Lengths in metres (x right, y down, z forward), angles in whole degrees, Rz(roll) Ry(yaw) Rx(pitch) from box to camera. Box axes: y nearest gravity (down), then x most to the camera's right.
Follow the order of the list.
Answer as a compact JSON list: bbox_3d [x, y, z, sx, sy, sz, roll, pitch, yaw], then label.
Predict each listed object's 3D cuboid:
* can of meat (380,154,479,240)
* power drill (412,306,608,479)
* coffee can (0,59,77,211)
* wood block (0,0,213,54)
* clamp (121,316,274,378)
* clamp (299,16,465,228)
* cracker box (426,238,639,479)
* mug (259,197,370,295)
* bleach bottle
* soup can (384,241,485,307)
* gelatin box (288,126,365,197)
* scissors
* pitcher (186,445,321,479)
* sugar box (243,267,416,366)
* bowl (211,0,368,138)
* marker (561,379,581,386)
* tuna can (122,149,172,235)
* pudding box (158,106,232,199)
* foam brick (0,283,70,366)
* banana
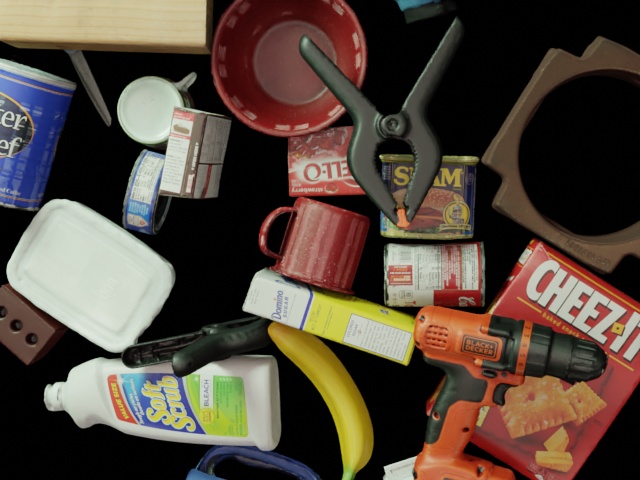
[{"bbox_3d":[0.112,-0.045,1.105,0.102,0.057,0.084,2,98,6],"label":"can of meat"},{"bbox_3d":[0.171,0.164,1.035,0.184,0.057,0.188,12,103,13],"label":"power drill"},{"bbox_3d":[-0.324,-0.112,1.117,0.103,0.102,0.140,18,96,4],"label":"coffee can"},{"bbox_3d":[-0.215,-0.241,1.091,0.206,0.091,0.090,1,95,-2],"label":"wood block"},{"bbox_3d":[-0.107,0.108,1.096,0.171,0.120,0.039,-15,104,-27],"label":"clamp"},{"bbox_3d":[0.080,-0.119,1.056,0.164,0.036,0.210,-13,89,3],"label":"clamp"},{"bbox_3d":[0.233,0.131,1.099,0.164,0.072,0.214,32,96,2],"label":"cracker box"},{"bbox_3d":[-0.007,0.001,1.099,0.117,0.093,0.081,16,91,-22],"label":"mug"},{"bbox_3d":[-0.171,0.175,1.148,0.251,0.068,0.102,-2,93,8],"label":"bleach bottle"},{"bbox_3d":[0.118,0.035,1.105,0.102,0.068,0.068,-1,95,6],"label":"soup can"},{"bbox_3d":[0.012,-0.083,1.124,0.089,0.030,0.073,-1,95,6],"label":"gelatin box"},{"bbox_3d":[-0.257,-0.229,1.145,0.096,0.016,0.202,-40,90,7],"label":"scissors"},{"bbox_3d":[-0.039,0.322,1.122,0.243,0.145,0.149,13,108,0],"label":"pitcher"},{"bbox_3d":[0.014,0.076,1.106,0.176,0.093,0.048,20,95,3],"label":"sugar box"},{"bbox_3d":[-0.030,-0.187,1.107,0.162,0.055,0.162,0,94,5],"label":"bowl"},{"bbox_3d":[0.203,0.114,1.056,0.121,0.020,0.020,23,96,5],"label":"marker"},{"bbox_3d":[-0.177,-0.049,1.117,0.034,0.086,0.086,15,96,2],"label":"tuna can"},{"bbox_3d":[-0.126,-0.088,1.095,0.039,0.113,0.090,11,95,6],"label":"pudding box"},{"bbox_3d":[-0.321,0.090,1.159,0.078,0.051,0.053,40,97,1],"label":"foam brick"},{"bbox_3d":[0.011,0.163,1.127,0.037,0.069,0.198,-21,97,38],"label":"banana"}]
